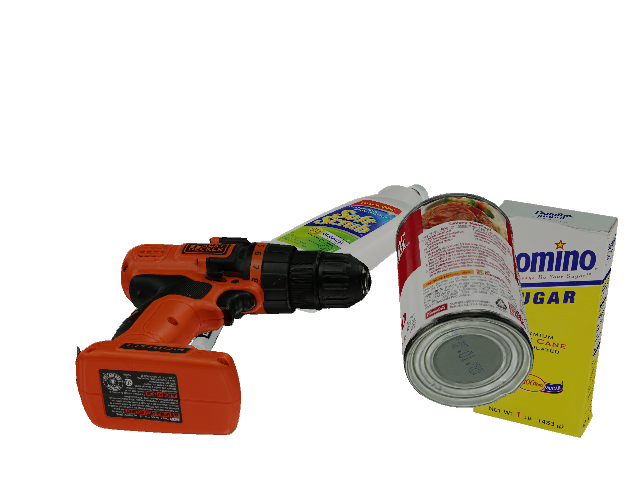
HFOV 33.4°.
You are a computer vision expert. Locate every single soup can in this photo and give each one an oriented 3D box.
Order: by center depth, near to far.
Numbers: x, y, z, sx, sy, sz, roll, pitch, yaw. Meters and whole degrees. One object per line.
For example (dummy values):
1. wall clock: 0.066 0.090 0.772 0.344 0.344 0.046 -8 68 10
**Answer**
1. soup can: 0.076 0.031 0.577 0.068 0.068 0.102 0 38 2

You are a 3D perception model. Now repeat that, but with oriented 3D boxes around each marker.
1. marker: -0.101 0.078 1.014 0.020 0.020 0.121 0 23 10

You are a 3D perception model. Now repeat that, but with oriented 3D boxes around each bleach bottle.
1. bleach bottle: 0.038 -0.007 1.252 0.103 0.068 0.250 24 40 32

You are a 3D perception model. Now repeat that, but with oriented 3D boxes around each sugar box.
1. sugar box: 0.178 0.062 0.853 0.093 0.176 0.048 10 23 23

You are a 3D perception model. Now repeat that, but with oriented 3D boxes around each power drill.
1. power drill: -0.067 0.056 0.717 0.184 0.057 0.187 0 23 12
